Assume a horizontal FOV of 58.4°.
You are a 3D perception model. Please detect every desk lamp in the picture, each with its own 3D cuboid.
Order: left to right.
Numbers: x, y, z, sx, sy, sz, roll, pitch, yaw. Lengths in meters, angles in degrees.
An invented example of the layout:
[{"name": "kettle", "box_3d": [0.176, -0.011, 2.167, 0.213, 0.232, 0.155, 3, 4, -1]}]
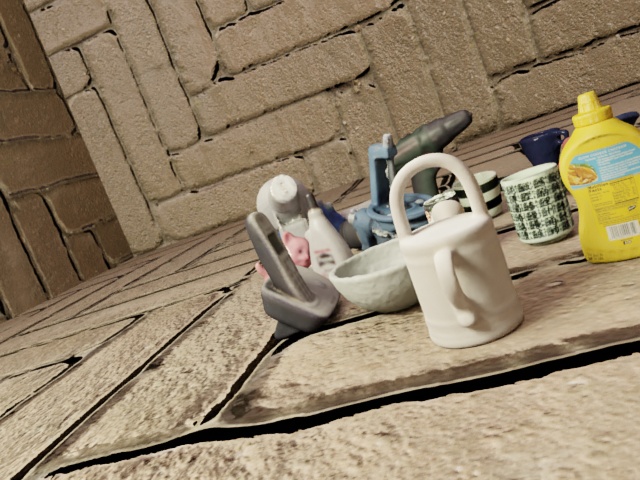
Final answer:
[{"name": "desk lamp", "box_3d": [-0.053, -0.033, 1.185, 0.118, 0.213, 0.203, -21, 9, -7]}]

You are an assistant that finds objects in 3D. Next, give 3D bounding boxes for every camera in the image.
[{"name": "camera", "box_3d": [0.115, -0.038, 1.207, 0.136, 0.101, 0.143, -14, 11, 35]}]

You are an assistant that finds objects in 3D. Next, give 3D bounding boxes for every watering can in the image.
[{"name": "watering can", "box_3d": [0.134, 0.004, 0.606, 0.101, 0.194, 0.172, -21, 9, -3]}]

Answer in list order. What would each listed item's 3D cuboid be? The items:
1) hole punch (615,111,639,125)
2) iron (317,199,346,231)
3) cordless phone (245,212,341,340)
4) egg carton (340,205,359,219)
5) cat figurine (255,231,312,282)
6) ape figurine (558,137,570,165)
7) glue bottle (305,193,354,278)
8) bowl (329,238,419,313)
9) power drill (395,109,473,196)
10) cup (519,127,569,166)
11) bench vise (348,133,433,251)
[{"name": "hole punch", "box_3d": [0.598, -0.208, 1.185, 0.109, 0.091, 0.101, -23, 9, -14]}, {"name": "iron", "box_3d": [-0.029, -0.028, 1.338, 0.257, 0.141, 0.119, -16, 10, 27]}, {"name": "cordless phone", "box_3d": [-0.045, 0.036, 0.840, 0.094, 0.185, 0.148, -18, 9, 13]}, {"name": "egg carton", "box_3d": [0.105, -0.048, 1.393, 0.107, 0.069, 0.150, -21, 9, -2]}, {"name": "cat figurine", "box_3d": [-0.058, 0.044, 1.043, 0.128, 0.118, 0.067, -24, 10, -23]}, {"name": "ape figurine", "box_3d": [0.483, -0.151, 1.089, 0.077, 0.092, 0.076, -13, 12, 41]}, {"name": "glue bottle", "box_3d": [0.009, 0.003, 0.957, 0.078, 0.173, 0.037, -14, 11, 33]}, {"name": "bowl", "box_3d": [0.101, 0.052, 0.777, 0.167, 0.075, 0.167, -20, 9, 4]}, {"name": "power drill", "box_3d": [0.241, -0.145, 1.223, 0.229, 0.208, 0.076, -16, 10, 27]}, {"name": "cup", "box_3d": [0.519, -0.200, 1.296, 0.092, 0.095, 0.117, -26, 10, -31]}, {"name": "bench vise", "box_3d": [0.106, -0.066, 1.005, 0.206, 0.220, 0.122, -13, 11, 38]}]
